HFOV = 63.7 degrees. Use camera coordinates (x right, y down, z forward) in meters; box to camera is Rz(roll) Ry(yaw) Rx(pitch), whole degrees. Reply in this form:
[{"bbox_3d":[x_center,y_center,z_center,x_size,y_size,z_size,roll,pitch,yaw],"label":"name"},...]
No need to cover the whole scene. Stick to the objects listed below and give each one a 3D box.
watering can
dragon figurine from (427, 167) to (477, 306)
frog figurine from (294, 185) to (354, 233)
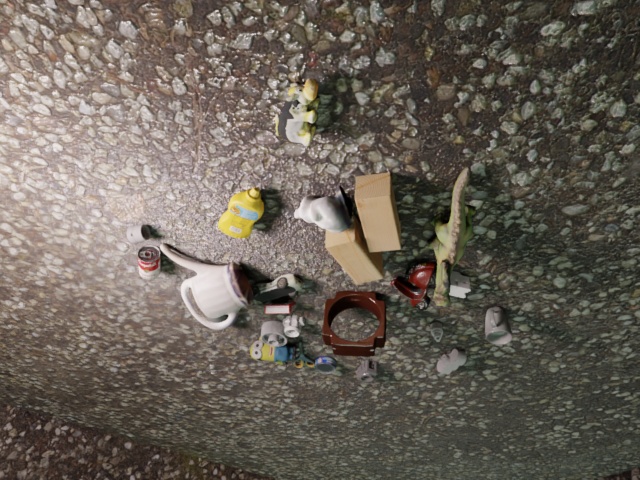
[{"bbox_3d":[-0.349,0.133,1.641,0.223,0.106,0.343,-21,109,9],"label":"watering can"},{"bbox_3d":[0.343,0.030,1.341,0.122,0.249,0.400,5,140,10],"label":"dragon figurine"},{"bbox_3d":[0.004,-0.069,1.366,0.159,0.123,0.137,-17,173,17],"label":"frog figurine"}]
